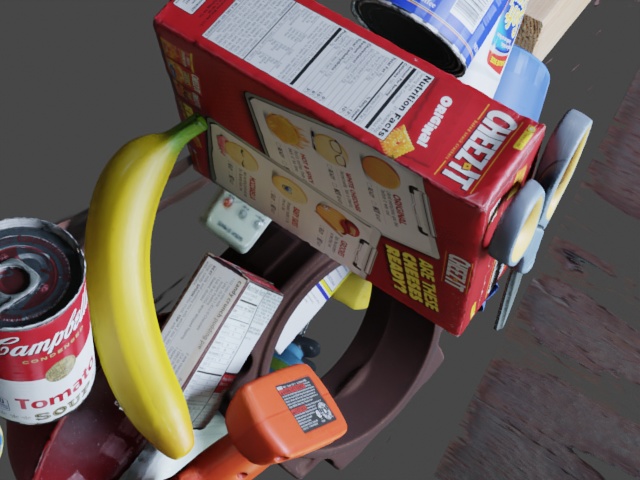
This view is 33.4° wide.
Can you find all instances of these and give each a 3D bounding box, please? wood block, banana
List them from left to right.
[{"bbox_3d":[-0.103,0.025,0.611,0.037,0.070,0.198,9,82,-63],"label":"banana"},{"bbox_3d":[0.224,-0.264,1.092,0.205,0.091,0.090,-49,162,-32],"label":"wood block"}]

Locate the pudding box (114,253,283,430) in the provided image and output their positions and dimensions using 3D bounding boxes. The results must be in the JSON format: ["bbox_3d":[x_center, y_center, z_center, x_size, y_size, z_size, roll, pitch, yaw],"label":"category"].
[{"bbox_3d":[-0.075,0.068,0.690,0.113,0.039,0.090,-60,164,-2],"label":"pudding box"}]

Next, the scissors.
[{"bbox_3d":[0.108,0.014,0.606,0.096,0.016,0.202,-44,157,-40],"label":"scissors"}]

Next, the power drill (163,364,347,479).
[{"bbox_3d":[-0.085,0.157,0.688,0.188,0.057,0.184,-38,169,22],"label":"power drill"}]

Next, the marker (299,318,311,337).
[{"bbox_3d":[-0.008,0.057,1.097,0.020,0.020,0.121,-23,141,-64],"label":"marker"}]

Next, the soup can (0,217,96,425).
[{"bbox_3d":[-0.155,0.046,0.564,0.068,0.068,0.102,-48,161,-33],"label":"soup can"}]

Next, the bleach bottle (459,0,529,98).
[{"bbox_3d":[0.139,-0.186,0.904,0.102,0.068,0.251,44,61,-67],"label":"bleach bottle"}]

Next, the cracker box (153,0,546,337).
[{"bbox_3d":[0.015,-0.053,0.627,0.072,0.214,0.164,-52,162,-21],"label":"cracker box"}]

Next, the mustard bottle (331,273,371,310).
[{"bbox_3d":[0.073,-0.023,1.126,0.096,0.058,0.192,-32,148,-61],"label":"mustard bottle"}]

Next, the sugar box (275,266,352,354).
[{"bbox_3d":[-0.006,0.001,0.888,0.176,0.048,0.093,-46,139,-11],"label":"sugar box"}]

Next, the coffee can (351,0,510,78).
[{"bbox_3d":[0.103,-0.209,0.809,0.140,0.103,0.102,-58,163,-5],"label":"coffee can"}]

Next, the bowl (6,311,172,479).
[{"bbox_3d":[-0.152,0.104,0.695,0.162,0.055,0.162,-51,162,-25],"label":"bowl"}]

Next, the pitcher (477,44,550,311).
[{"bbox_3d":[0.120,-0.065,1.008,0.145,0.149,0.243,105,5,-82],"label":"pitcher"}]

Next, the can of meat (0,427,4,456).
[{"bbox_3d":[-0.218,0.129,0.546,0.102,0.057,0.084,-60,166,4],"label":"can of meat"}]
